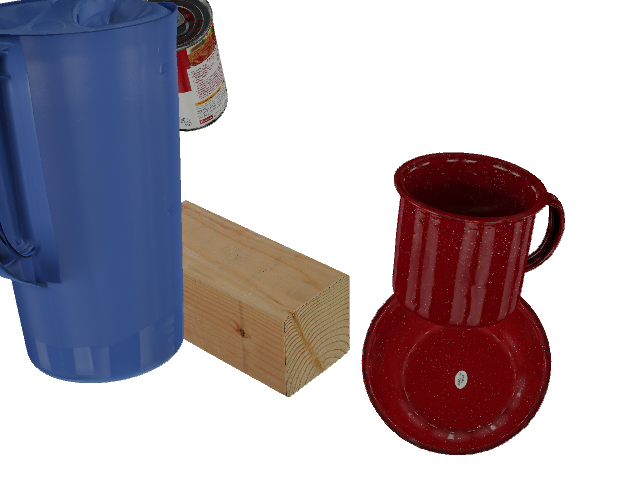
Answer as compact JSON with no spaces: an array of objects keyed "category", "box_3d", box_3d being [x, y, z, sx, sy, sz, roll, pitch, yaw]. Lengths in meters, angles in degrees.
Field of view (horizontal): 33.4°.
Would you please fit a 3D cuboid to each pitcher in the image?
[{"category":"pitcher","box_3d":[-0.157,-0.031,0.688,0.149,0.243,0.145,-8,23,-16]}]

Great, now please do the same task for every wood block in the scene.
[{"category":"wood block","box_3d":[-0.080,0.050,0.996,0.206,0.091,0.090,25,41,33]}]

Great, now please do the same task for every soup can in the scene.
[{"category":"soup can","box_3d":[-0.115,-0.147,0.880,0.068,0.068,0.102,0,-33,4]}]

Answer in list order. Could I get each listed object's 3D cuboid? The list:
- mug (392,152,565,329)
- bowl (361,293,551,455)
[{"category":"mug","box_3d":[0.099,-0.001,0.666,0.117,0.081,0.093,-9,32,-21]},{"category":"bowl","box_3d":[0.114,0.109,0.890,0.162,0.162,0.055,0,6,5]}]
